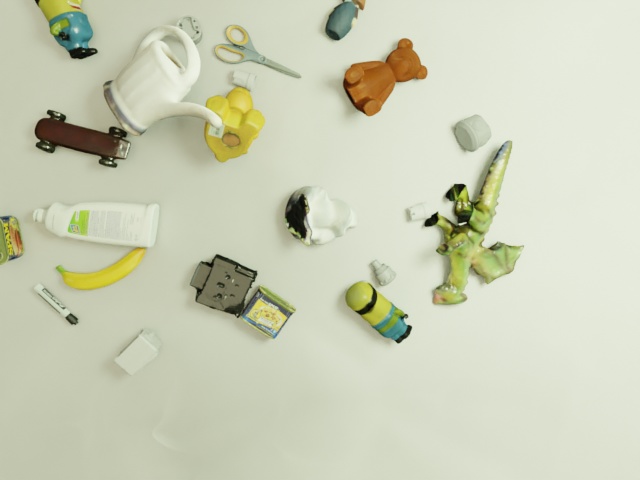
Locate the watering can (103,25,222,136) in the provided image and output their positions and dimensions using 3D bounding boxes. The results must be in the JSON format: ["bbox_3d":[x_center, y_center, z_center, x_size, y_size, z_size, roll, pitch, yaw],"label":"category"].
[{"bbox_3d":[-0.324,-0.296,1.044,0.222,0.103,0.354,-37,58,15],"label":"watering can"}]

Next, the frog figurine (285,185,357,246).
[{"bbox_3d":[0.004,-0.059,1.181,0.160,0.121,0.138,-14,87,-42],"label":"frog figurine"}]

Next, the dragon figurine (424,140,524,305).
[{"bbox_3d":[0.396,-0.014,1.239,0.240,0.123,0.410,40,89,-26],"label":"dragon figurine"}]
